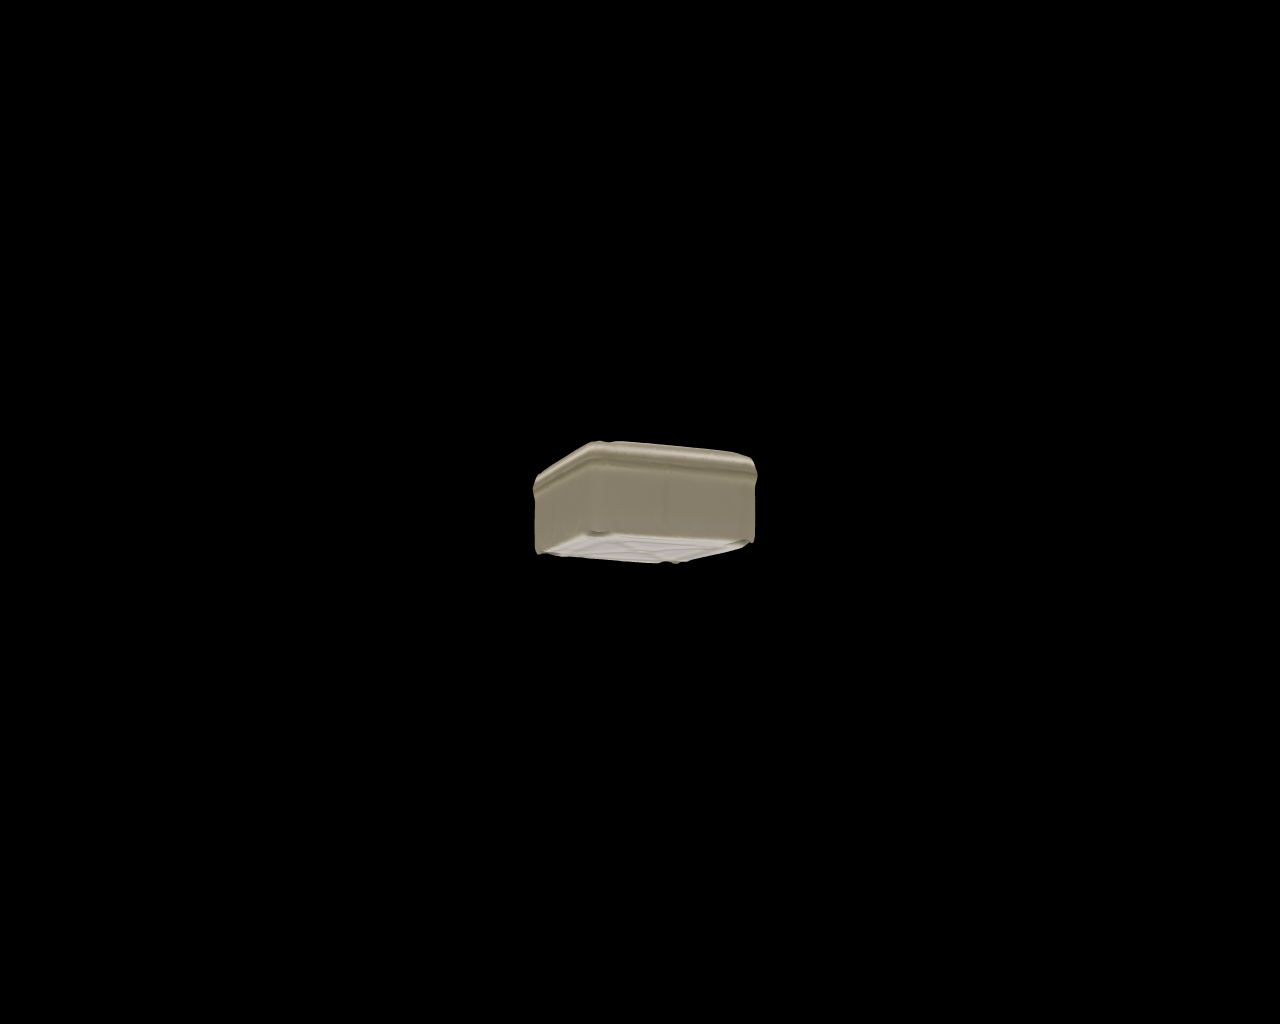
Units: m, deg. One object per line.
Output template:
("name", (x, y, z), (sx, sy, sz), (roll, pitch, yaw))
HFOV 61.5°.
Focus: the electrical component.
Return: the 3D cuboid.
("electrical component", (0.001, -0.003, 0.650), (0.109, 0.056, 0.108), (5, -11, -24))
